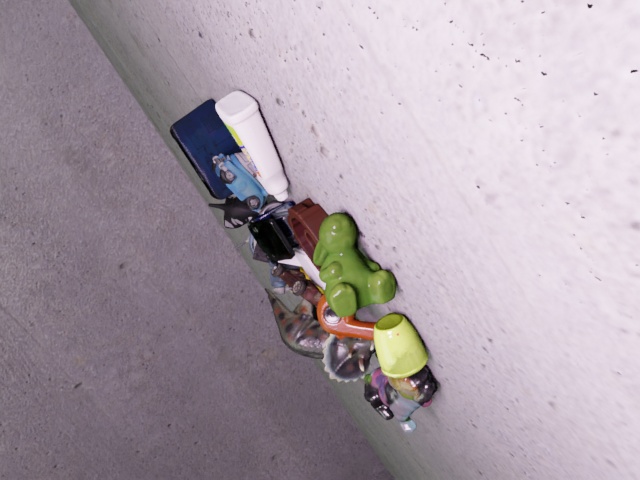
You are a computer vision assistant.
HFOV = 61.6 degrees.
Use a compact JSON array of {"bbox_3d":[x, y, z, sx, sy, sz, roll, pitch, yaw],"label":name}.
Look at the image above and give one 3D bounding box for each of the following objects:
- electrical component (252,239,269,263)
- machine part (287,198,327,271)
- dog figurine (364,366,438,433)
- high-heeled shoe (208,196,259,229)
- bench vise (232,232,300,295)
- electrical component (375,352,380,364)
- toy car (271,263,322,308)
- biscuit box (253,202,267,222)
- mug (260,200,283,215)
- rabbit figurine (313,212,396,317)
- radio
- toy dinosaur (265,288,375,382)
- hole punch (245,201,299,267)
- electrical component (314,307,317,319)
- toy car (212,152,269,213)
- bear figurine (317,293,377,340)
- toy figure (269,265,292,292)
[{"bbox_3d":[-0.144,-0.004,1.375,0.119,0.048,0.074,-104,31,-61],"label":"electrical component"},{"bbox_3d":[-0.002,-0.003,1.114,0.179,0.056,0.179,52,166,18],"label":"machine part"},{"bbox_3d":[0.167,0.304,1.159,0.192,0.108,0.219,28,149,36],"label":"dog figurine"},{"bbox_3d":[-0.194,-0.070,1.424,0.145,0.086,0.248,8,177,15],"label":"high-heeled shoe"},{"bbox_3d":[-0.140,0.034,1.503,0.241,0.129,0.223,15,124,56],"label":"bench vise"},{"bbox_3d":[0.163,0.306,1.335,0.078,0.045,0.102,50,167,15],"label":"electrical component"},{"bbox_3d":[-0.050,0.105,1.297,0.089,0.053,0.202,31,-179,-29],"label":"toy car"},{"bbox_3d":[-0.207,-0.142,1.496,0.059,0.063,0.202,40,160,50],"label":"biscuit box"},{"bbox_3d":[-0.101,-0.052,1.328,0.109,0.081,0.107,45,-178,-20],"label":"mug"},{"bbox_3d":[0.049,0.030,0.954,0.159,0.121,0.170,-149,44,-76],"label":"rabbit figurine"},{"bbox_3d":[-0.263,-0.219,1.342,0.229,0.131,0.073,58,166,-14],"label":"radio"},{"bbox_3d":[-0.013,0.225,1.307,0.405,0.192,0.131,8,127,31],"label":"toy dinosaur"},{"bbox_3d":[-0.091,-0.019,1.234,0.116,0.092,0.142,-11,119,50],"label":"hole punch"},{"bbox_3d":[0.005,0.214,1.523,0.134,0.058,0.114,172,105,-75],"label":"electrical component"},{"bbox_3d":[-0.169,-0.148,1.239,0.161,0.103,0.109,51,176,-36],"label":"toy car"},{"bbox_3d":[0.066,0.136,1.131,0.196,0.132,0.120,-15,-81,-74],"label":"bear figurine"},{"bbox_3d":[-0.095,0.093,1.660,0.180,0.082,0.089,49,169,33],"label":"toy figure"}]
